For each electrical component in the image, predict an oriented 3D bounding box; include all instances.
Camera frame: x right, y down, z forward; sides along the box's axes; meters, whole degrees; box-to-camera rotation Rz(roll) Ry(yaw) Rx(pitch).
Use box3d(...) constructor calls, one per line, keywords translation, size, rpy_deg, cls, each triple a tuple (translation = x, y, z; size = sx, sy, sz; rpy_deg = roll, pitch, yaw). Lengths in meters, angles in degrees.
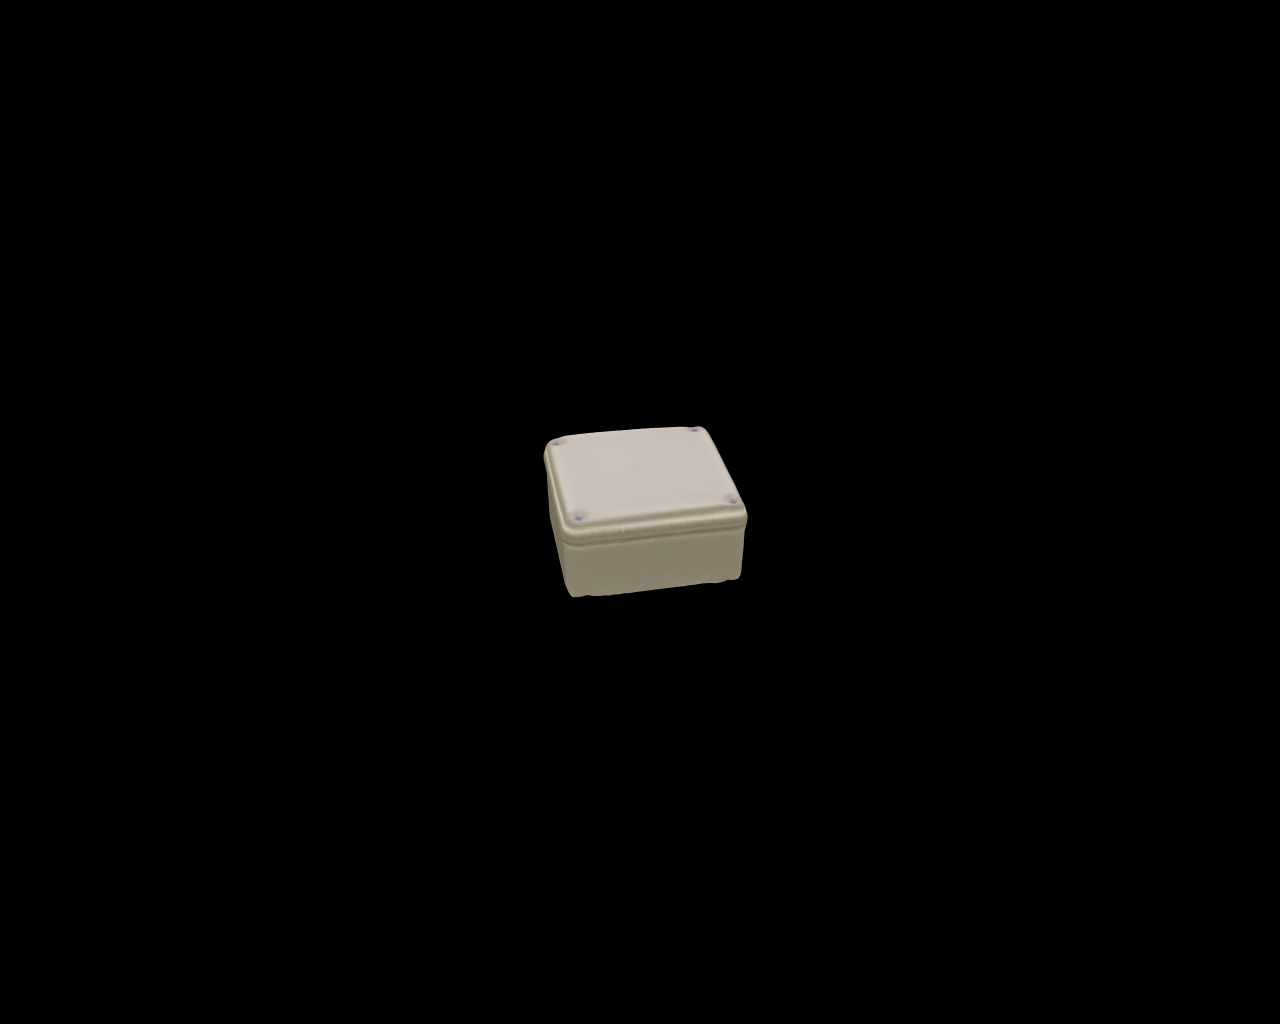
box3d(translation=(0.001, -0.003, 0.650), size=(0.109, 0.056, 0.109), rpy_deg=(-6, 33, -9), cls="electrical component")
